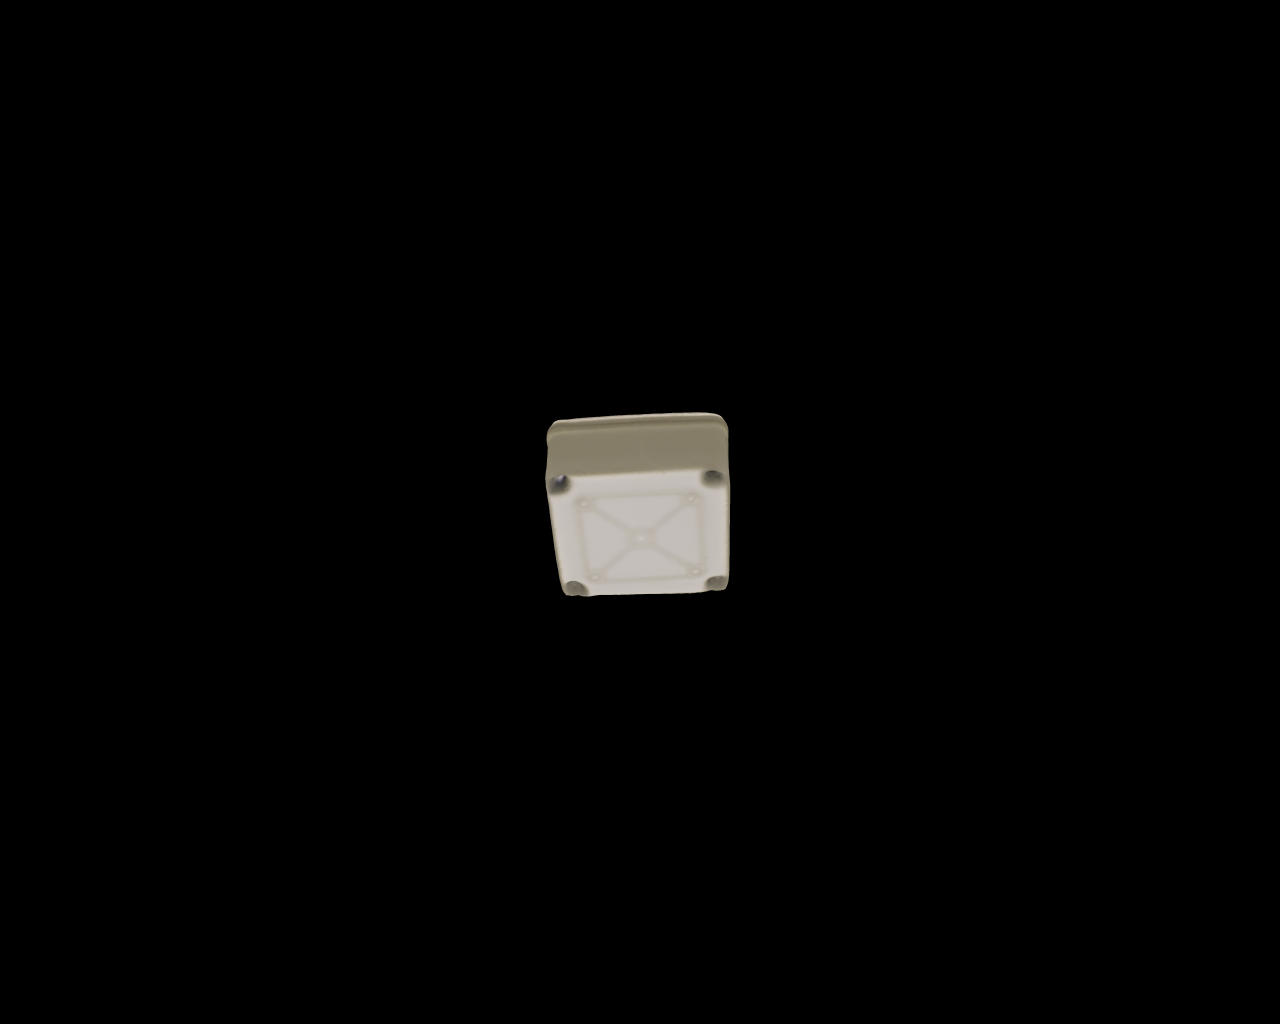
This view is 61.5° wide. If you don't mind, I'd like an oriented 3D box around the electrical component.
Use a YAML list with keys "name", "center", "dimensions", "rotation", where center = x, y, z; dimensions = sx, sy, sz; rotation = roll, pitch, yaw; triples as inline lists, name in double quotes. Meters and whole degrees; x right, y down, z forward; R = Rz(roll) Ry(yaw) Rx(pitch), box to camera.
- name: "electrical component"
  center: [0.001, -0.003, 0.650]
  dimensions: [0.109, 0.108, 0.056]
  rotation: [-2, 43, 2]
